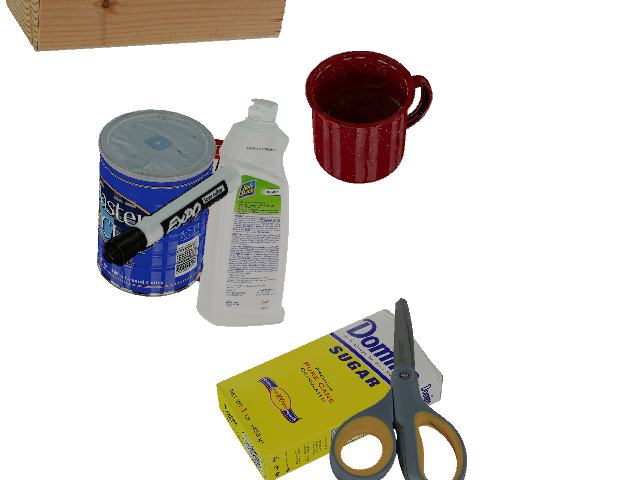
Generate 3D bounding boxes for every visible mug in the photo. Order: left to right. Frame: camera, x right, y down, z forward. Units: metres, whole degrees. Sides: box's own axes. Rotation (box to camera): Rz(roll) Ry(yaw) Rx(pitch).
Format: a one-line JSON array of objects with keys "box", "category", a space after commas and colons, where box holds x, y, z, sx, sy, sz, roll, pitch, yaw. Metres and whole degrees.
[{"box": [0.045, -0.109, 0.933, 0.117, 0.093, 0.081, -24, -35, -16], "category": "mug"}]

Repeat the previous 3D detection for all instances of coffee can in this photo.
[{"box": [-0.153, -0.034, 0.980, 0.102, 0.140, 0.103, 6, 39, -5], "category": "coffee can"}]

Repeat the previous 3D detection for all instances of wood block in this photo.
[{"box": [-0.135, -0.215, 0.851, 0.205, 0.091, 0.090, -9, 41, -29], "category": "wood block"}]

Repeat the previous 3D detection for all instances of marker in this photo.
[{"box": [-0.098, -0.017, 0.713, 0.020, 0.020, 0.120, 0, 28, 43], "category": "marker"}]

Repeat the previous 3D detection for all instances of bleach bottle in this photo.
[{"box": [-0.074, -0.031, 1.189, 0.102, 0.251, 0.068, 0, 19, -32], "category": "bleach bottle"}]

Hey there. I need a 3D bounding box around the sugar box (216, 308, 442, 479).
[{"box": [0.008, 0.131, 0.929, 0.176, 0.048, 0.093, -25, 50, -18], "category": "sugar box"}]

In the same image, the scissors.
[{"box": [0.041, 0.104, 0.735, 0.096, 0.016, 0.202, -6, 34, -11], "category": "scissors"}]

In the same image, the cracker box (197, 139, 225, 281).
[{"box": [-0.182, -0.045, 1.621, 0.164, 0.214, 0.072, 9, 19, 7], "category": "cracker box"}]
